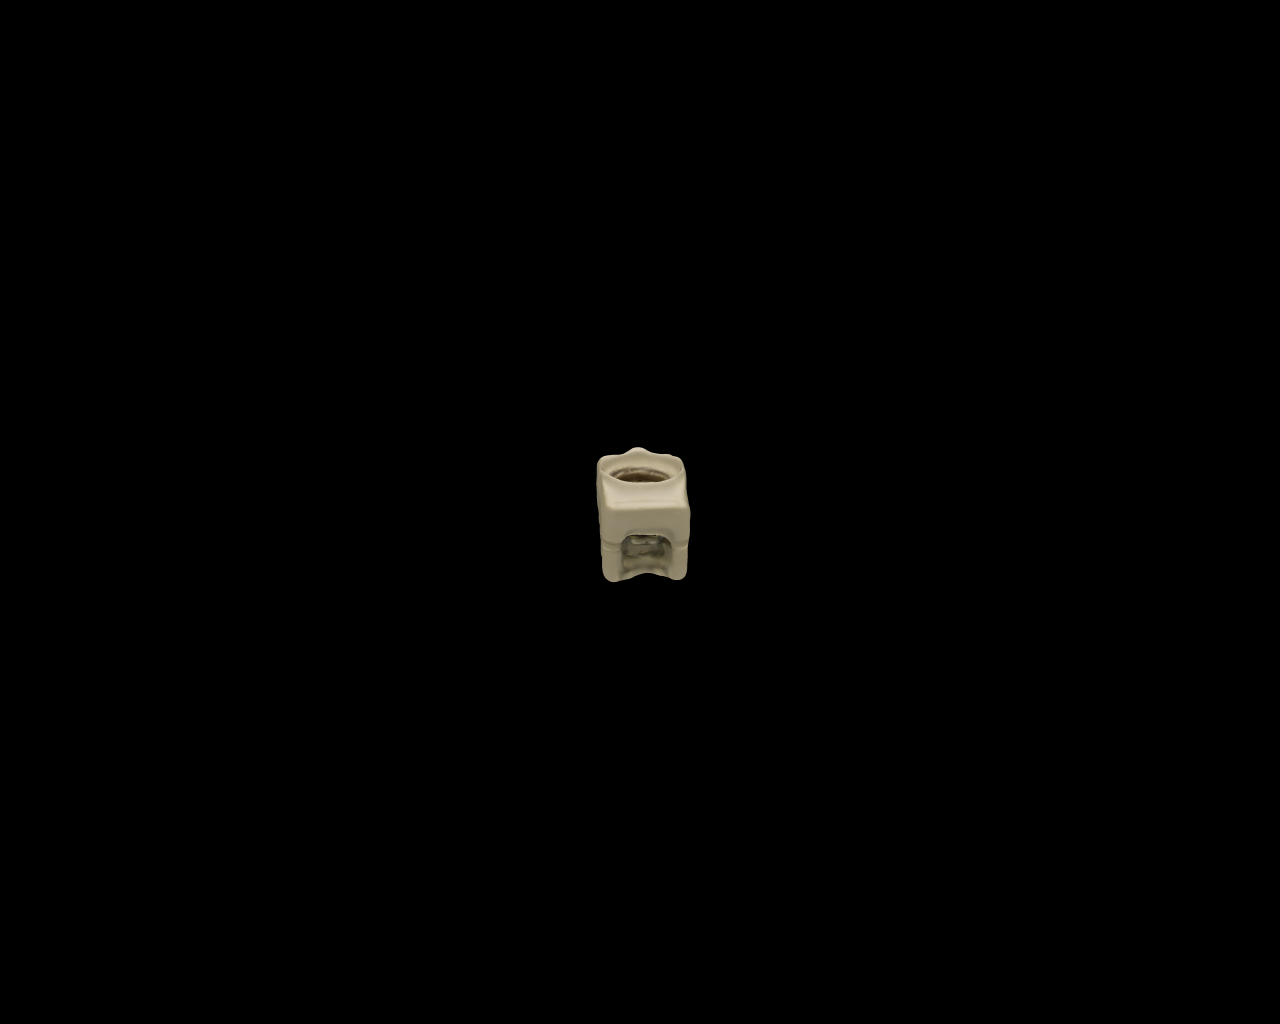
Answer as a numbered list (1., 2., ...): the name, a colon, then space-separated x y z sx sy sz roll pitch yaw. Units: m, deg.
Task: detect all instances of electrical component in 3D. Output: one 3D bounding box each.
1. electrical component: 0.001 -0.003 0.650 0.050 0.055 0.090 -1 24 -3
